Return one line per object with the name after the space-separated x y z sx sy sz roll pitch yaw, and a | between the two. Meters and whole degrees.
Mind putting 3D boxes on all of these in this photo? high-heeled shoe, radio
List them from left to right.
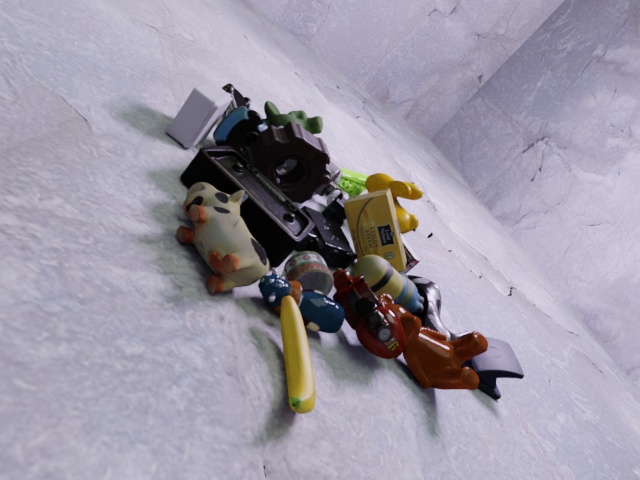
-0.120 -0.065 0.946 0.229 0.073 0.131 45 22 3 | radio
0.209 0.160 1.151 0.145 0.086 0.249 -10 34 -30 | high-heeled shoe

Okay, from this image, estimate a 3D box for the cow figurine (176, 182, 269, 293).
-0.143 -0.014 0.804 0.127 0.085 0.195 1 44 -51 | cow figurine

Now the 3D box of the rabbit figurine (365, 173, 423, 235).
0.171 -0.094 1.351 0.122 0.162 0.173 0 68 -51 | rabbit figurine

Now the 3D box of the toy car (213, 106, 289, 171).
-0.145 -0.202 1.123 0.161 0.109 0.103 43 3 -27 | toy car

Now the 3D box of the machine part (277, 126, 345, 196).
-0.042 -0.175 1.197 0.243 0.079 0.079 36 21 3 | machine part

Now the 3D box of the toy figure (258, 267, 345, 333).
-0.033 0.098 0.825 0.154 0.057 0.064 28 20 -24 | toy figure

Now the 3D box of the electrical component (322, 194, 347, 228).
0.030 -0.052 1.189 0.048 0.075 0.119 43 24 -4 | electrical component

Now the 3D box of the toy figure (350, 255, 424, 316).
0.139 0.093 1.086 0.180 0.089 0.082 31 20 -23 | toy figure

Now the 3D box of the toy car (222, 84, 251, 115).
-0.195 -0.306 1.285 0.073 0.056 0.202 32 25 -42 | toy car

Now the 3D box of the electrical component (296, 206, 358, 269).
-0.002 -0.003 1.063 0.134 0.058 0.115 19 30 -47 | electrical component

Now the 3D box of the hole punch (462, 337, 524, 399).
0.368 0.267 1.175 0.115 0.092 0.142 31 28 -21 | hole punch

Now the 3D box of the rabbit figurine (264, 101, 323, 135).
-0.078 -0.282 1.331 0.159 0.121 0.170 30 8 6 | rabbit figurine

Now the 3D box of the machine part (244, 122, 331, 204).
-0.066 -0.144 1.065 0.179 0.179 0.056 27 30 -36 | machine part

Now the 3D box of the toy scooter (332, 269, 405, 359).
0.072 0.111 0.890 0.184 0.075 0.135 52 -6 25 | toy scooter

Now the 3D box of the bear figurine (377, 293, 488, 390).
0.185 0.178 0.966 0.195 0.132 0.120 45 49 -13 | bear figurine

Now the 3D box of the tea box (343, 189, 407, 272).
0.118 -0.014 1.138 0.068 0.098 0.169 -49 125 -69 | tea box

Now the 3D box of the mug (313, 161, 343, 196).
-0.006 -0.152 1.273 0.107 0.080 0.109 22 58 -3 | mug
